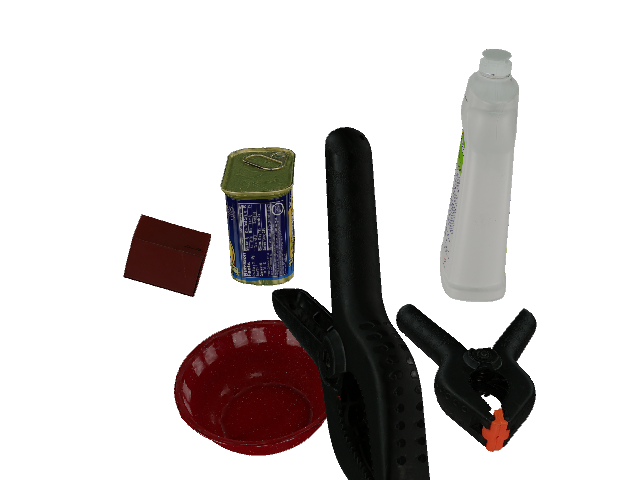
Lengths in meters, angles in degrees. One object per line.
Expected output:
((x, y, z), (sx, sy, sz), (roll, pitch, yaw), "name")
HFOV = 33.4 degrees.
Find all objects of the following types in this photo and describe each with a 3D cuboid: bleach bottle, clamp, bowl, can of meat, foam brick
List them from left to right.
((-0.160, 0.016, 1.114), (0.078, 0.051, 0.053), (17, 29, -4), "foam brick")
((-0.049, -0.021, 0.883), (0.057, 0.084, 0.102), (-2, 25, 1), "can of meat")
((-0.054, 0.149, 1.007), (0.162, 0.055, 0.162), (-4, 38, 3), "bowl")
((0.020, 0.054, 0.582), (0.036, 0.210, 0.165), (-4, -44, -19), "clamp")
((0.165, -0.068, 1.082), (0.068, 0.251, 0.102), (2, 31, 0), "bleach bottle")
((0.138, 0.103, 0.865), (0.120, 0.039, 0.171), (-7, 34, -8), "clamp")
